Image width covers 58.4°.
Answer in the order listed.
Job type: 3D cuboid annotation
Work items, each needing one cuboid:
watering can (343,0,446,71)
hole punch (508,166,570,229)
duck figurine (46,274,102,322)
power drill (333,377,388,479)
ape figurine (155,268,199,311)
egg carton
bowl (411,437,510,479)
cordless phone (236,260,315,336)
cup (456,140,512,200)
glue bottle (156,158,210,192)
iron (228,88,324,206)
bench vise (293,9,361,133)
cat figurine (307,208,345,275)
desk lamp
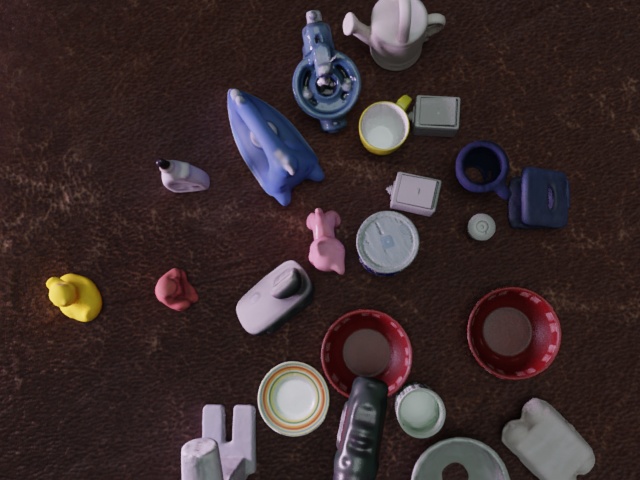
[{"bbox_3d":[0.132,-0.381,1.013,0.173,0.194,0.101,-26,83,1],"label":"watering can"},{"bbox_3d":[0.394,-0.075,1.016,0.101,0.091,0.109,1,84,4],"label":"hole punch"},{"bbox_3d":[-0.458,0.106,1.054,0.104,0.086,0.077,45,88,7],"label":"duck figurine"},{"bbox_3d":[0.064,0.335,0.935,0.075,0.208,0.230,10,85,5],"label":"power drill"},{"bbox_3d":[-0.268,0.089,1.041,0.076,0.092,0.078,5,84,5],"label":"ape figurine"},{"bbox_3d":[0.391,0.352,0.981,0.150,0.069,0.107,44,88,7],"label":"egg carton"},{"bbox_3d":[0.236,0.417,0.982,0.167,0.075,0.167,0,84,4],"label":"bowl"},{"bbox_3d":[-0.083,0.100,0.981,0.147,0.185,0.094,-42,83,-1],"label":"cordless phone"},{"bbox_3d":[0.292,-0.113,1.024,0.092,0.095,0.117,-40,83,-1],"label":"cup"},{"bbox_3d":[-0.255,-0.119,1.021,0.078,0.173,0.037,-3,84,4],"label":"glue bottle"},{"bbox_3d":[-0.105,-0.195,1.035,0.118,0.141,0.258,-37,83,0],"label":"iron"},{"bbox_3d":[-0.007,-0.309,1.002,0.121,0.220,0.207,-29,83,1],"label":"bench vise"},{"bbox_3d":[0.009,0.004,1.019,0.067,0.118,0.128,-10,83,3],"label":"cat figurine"},{"bbox_3d":[-0.176,0.392,0.942,0.118,0.213,0.203,-2,84,4],"label":"desk lamp"}]
